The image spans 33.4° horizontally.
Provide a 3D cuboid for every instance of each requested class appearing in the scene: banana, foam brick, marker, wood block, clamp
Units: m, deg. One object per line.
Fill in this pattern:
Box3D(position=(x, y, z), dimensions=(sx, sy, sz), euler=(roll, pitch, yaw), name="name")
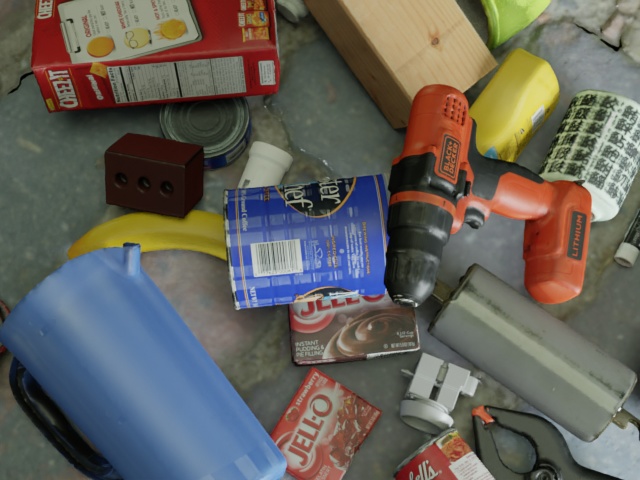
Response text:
Box3D(position=(-0.126, 0.004, 0.963), dimensions=(0.198, 0.037, 0.069), euler=(11, 74, 2), name="banana")
Box3D(position=(-0.148, -0.059, 0.956), dimensions=(0.078, 0.051, 0.053), euler=(10, 118, 12), name="foam brick")
Box3D(position=(0.306, -0.030, 0.987), dimensions=(0.020, 0.020, 0.121), euler=(29, 76, 6), name="marker")
Box3D(position=(0.054, -0.211, 0.960), dimensions=(0.090, 0.090, 0.206), euler=(-38, 100, -11), name="wood block")
Box3D(position=(0.201, 0.203, 0.914), dimensions=(0.120, 0.039, 0.171), euler=(-32, 78, -9), name="clamp")

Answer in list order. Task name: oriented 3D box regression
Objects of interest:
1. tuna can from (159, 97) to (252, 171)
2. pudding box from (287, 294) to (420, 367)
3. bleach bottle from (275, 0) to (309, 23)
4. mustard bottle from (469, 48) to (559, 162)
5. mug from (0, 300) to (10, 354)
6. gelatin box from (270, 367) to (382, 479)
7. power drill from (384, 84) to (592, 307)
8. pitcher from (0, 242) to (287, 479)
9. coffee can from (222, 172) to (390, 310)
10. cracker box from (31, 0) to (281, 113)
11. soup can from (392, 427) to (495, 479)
Box3D(position=(-0.107, -0.110, 0.995), dimensions=(0.086, 0.034, 0.086), euler=(0, 75, -1), name="tuna can")
Box3D(position=(0.027, 0.062, 0.949), dimensions=(0.113, 0.039, 0.090), euler=(-5, 74, -3), name="pudding box")
Box3D(position=(0.037, -0.318, 1.039), dimensions=(0.102, 0.068, 0.250), euler=(36, 80, 10), name="bleach bottle")
Box3D(position=(0.140, -0.074, 0.956), dimensions=(0.058, 0.096, 0.191), euler=(33, 77, 21), name="mustard bottle")
Box3D(position=(-0.320, 0.084, 0.921), dimensions=(0.117, 0.093, 0.081), euler=(-14, 78, -41), name="mug")
Box3D(position=(0.001, 0.167, 0.925), dimensions=(0.073, 0.030, 0.089), euler=(32, 77, 7), name="gelatin box")
Box3D(position=(0.135, -0.012, 0.861), dimensions=(0.187, 0.057, 0.184), euler=(24, 68, -31), name="power drill")
Box3D(position=(-0.148, 0.136, 0.886), dimensions=(0.144, 0.149, 0.243), euler=(-37, 79, -23), name="pitcher")
Box3D(position=(-0.006, 0.001, 0.895), dimensions=(0.140, 0.103, 0.103), euler=(-6, 75, 0), name="coffee can")
Box3D(position=(-0.147, -0.203, 0.981), dimensions=(0.213, 0.072, 0.164), euler=(-5, 56, -1), name="cracker box")
Box3D(position=(0.117, 0.217, 0.887), dimensions=(0.068, 0.068, 0.102), euler=(-34, 70, -9), name="soup can")
